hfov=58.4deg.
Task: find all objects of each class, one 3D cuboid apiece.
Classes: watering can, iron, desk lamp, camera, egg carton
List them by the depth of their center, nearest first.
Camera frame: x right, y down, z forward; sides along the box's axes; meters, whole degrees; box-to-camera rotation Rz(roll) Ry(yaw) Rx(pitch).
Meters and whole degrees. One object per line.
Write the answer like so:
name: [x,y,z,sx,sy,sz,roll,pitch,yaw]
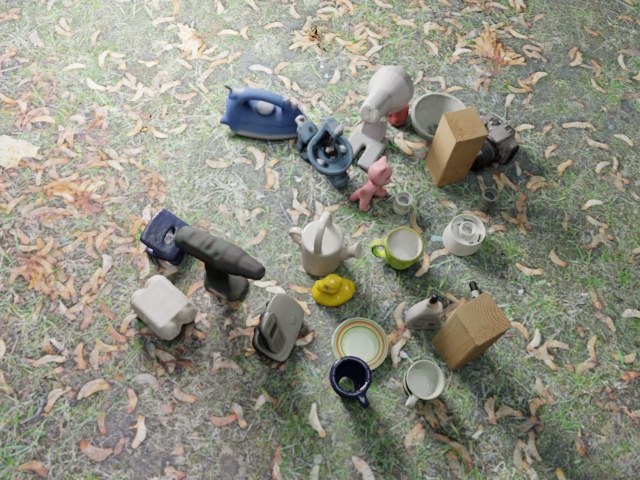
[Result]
egg carton: [-0.362,0.156,1.320,0.150,0.069,0.107,38,67,15]
watering can: [0.013,0.003,1.354,0.173,0.194,0.101,0,63,-4]
desk lamp: [0.152,-0.328,1.520,0.117,0.213,0.203,27,65,10]
iron: [-0.141,-0.358,1.556,0.258,0.141,0.118,9,63,1]
camera: [0.455,-0.269,1.574,0.137,0.101,0.143,-32,69,-18]

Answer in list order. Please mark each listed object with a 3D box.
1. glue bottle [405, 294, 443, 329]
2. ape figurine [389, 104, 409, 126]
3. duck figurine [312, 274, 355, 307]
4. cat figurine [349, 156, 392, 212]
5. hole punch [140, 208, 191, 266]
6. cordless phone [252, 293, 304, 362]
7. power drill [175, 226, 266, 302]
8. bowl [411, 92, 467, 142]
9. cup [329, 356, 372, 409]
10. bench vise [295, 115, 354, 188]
glue bottle: [0.245,0.160,1.302,0.078,0.173,0.037,4,63,-2]
ape figurine: [0.219,-0.373,1.616,0.078,0.092,0.076,-4,63,-5]
duck figurine: [0.034,0.110,1.361,0.104,0.086,0.077,-5,63,-6]
cat figurine: [0.140,-0.153,1.484,0.067,0.118,0.128,41,68,16]
hole punch: [-0.367,-0.009,1.391,0.101,0.091,0.109,23,64,8]
cordless phone: [-0.093,0.177,1.263,0.094,0.185,0.148,18,63,5]
power drill: [-0.218,0.060,1.301,0.229,0.208,0.076,28,65,10]
bowl: [0.332,-0.330,1.612,0.167,0.075,0.167,2,63,-3]
cup: [0.070,0.320,1.252,0.092,0.095,0.117,-25,67,-15]
bench vise: [-0.001,-0.252,1.468,0.207,0.220,0.122,33,66,13]
